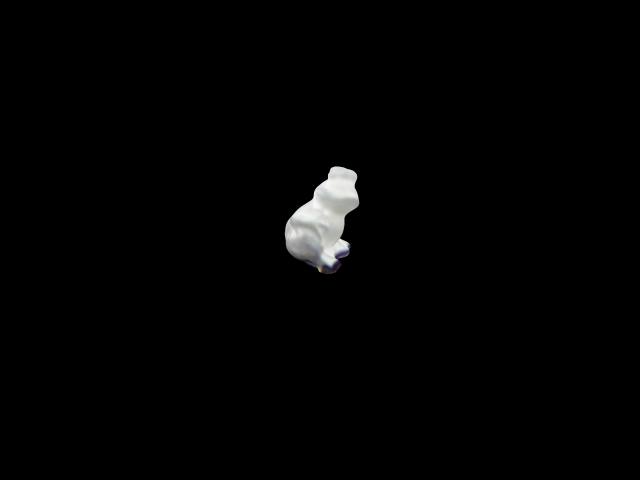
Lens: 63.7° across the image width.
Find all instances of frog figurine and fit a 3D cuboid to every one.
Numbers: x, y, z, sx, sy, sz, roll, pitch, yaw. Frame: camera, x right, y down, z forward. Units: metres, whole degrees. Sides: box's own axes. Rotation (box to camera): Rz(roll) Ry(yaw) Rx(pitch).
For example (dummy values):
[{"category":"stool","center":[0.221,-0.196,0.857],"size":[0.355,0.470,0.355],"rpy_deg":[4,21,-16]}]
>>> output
[{"category":"frog figurine","center":[0.003,-0.043,0.850],"size":[0.123,0.157,0.139],"rpy_deg":[14,24,35]}]
